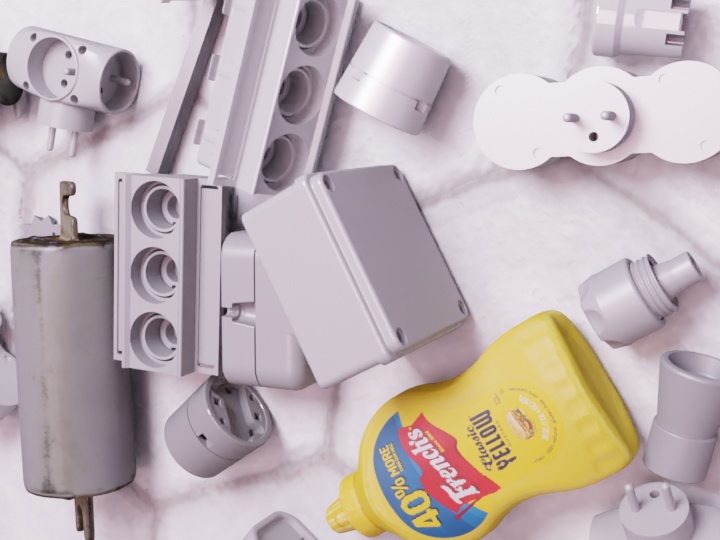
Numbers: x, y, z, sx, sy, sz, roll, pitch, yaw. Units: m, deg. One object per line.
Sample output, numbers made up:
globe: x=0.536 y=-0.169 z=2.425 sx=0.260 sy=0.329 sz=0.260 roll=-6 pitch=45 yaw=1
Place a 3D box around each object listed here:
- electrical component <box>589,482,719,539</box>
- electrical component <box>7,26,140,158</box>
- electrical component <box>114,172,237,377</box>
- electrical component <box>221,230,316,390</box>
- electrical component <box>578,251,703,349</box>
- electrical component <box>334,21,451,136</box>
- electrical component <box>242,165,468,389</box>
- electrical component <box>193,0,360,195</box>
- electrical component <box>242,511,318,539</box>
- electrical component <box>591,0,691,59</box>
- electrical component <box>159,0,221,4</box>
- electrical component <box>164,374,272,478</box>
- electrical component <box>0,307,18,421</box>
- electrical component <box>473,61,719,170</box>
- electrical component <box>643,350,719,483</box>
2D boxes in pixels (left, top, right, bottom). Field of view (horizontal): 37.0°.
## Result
electrical component: x=0.163 y=0.142 z=0.583 sx=0.077 sy=0.043 sz=0.079 roll=-7 pitch=126 yaw=25
electrical component: x=-0.194 y=-0.116 z=0.718 sx=0.077 sy=0.044 sz=0.079 roll=18 pitch=103 yaw=21
electrical component: x=-0.115 y=0.000 z=0.687 sx=0.079 sy=0.063 sz=0.121 roll=6 pitch=99 yaw=23
electrical component: x=-0.047 y=0.024 z=0.666 sx=0.059 sy=0.054 sz=0.095 roll=3 pitch=98 yaw=23
electrical component: x=0.153 y=0.012 z=0.581 sx=0.062 sy=0.043 sz=0.043 roll=-31 pitch=84 yaw=23
electrical component: x=0.020 y=-0.111 z=0.619 sx=0.055 sy=0.055 sz=0.047 roll=32 pitch=105 yaw=17
electrical component: x=0.000 y=0.000 z=0.612 sx=0.056 sy=0.109 sz=0.108 roll=-28 pitch=85 yaw=27
electrical component: x=-0.053 y=-0.111 z=0.641 sx=0.063 sy=0.079 sz=0.121 roll=27 pitch=108 yaw=40
electrical component: x=-0.044 y=0.212 z=0.689 sx=0.095 sy=0.054 sz=0.059 roll=43 pitch=111 yaw=13
electrical component: x=0.149 y=-0.131 z=0.567 sx=0.046 sy=0.040 sz=0.040 roll=10 pitch=101 yaw=16
electrical component: x=-0.072 y=-0.233 z=0.608 sx=0.150 sy=0.062 sz=0.089 roll=-39 pitch=71 yaw=46
electrical component: x=-0.093 y=0.102 z=0.697 sx=0.047 sy=0.055 sz=0.055 roll=-40 pitch=80 yaw=27
electrical component: x=-0.285 y=0.041 z=0.774 sx=0.074 sy=0.052 sz=0.138 roll=-40 pitch=80 yaw=23
electrical component: x=0.126 y=-0.080 z=0.564 sx=0.138 sy=0.074 sz=0.052 roll=0 pitch=97 yaw=24
electrical component: x=0.177 y=0.081 z=0.582 sx=0.044 sy=0.044 sz=0.065 roll=17 pitch=108 yaw=21
